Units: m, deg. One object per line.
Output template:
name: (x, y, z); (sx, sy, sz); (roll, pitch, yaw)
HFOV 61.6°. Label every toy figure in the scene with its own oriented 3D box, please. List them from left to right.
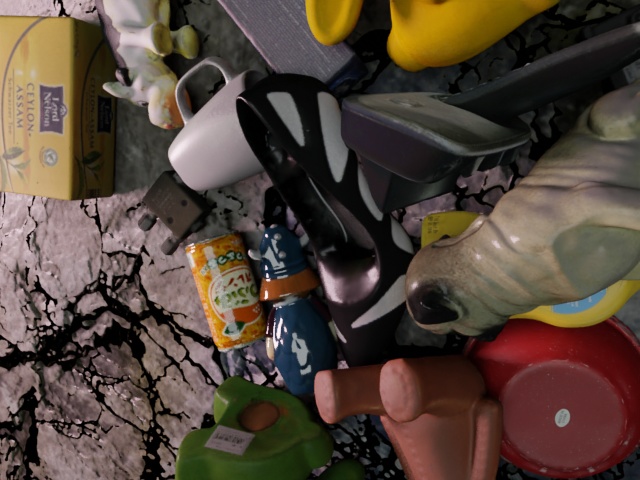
toy figure: (-0.025, 0.062, 0.494); (0.058, 0.064, 0.154); (-20, 83, 54)

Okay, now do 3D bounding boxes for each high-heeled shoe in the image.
high-heeled shoe: (-0.001, -0.001, 0.425); (0.086, 0.145, 0.248); (3, 95, 49)

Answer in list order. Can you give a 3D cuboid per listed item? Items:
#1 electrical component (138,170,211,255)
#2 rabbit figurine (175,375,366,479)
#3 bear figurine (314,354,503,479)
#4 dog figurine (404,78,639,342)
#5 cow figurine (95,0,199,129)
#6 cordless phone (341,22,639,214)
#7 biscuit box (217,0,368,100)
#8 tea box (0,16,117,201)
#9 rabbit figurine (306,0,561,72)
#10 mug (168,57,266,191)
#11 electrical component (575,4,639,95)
electrical component: (-0.141, -0.033, 0.536); (0.063, 0.021, 0.094); (44, 107, 7)
rabbit figurine: (-0.037, 0.230, 0.511); (0.159, 0.121, 0.170); (1, 116, 10)
bear figurine: (0.083, 0.190, 0.411); (0.120, 0.132, 0.196); (-21, 69, 50)
dog figurine: (0.150, -0.022, 0.365); (0.191, 0.172, 0.121); (-10, 133, 33)
cow figurine: (-0.168, -0.185, 0.499); (0.098, 0.068, 0.167); (0, 94, 23)
cordless phone: (0.121, -0.091, 0.358); (0.184, 0.146, 0.088); (-20, 89, 43)
biscuit box: (-0.045, -0.204, 0.462); (0.063, 0.059, 0.202); (-39, 85, 16)
tea box: (-0.264, -0.128, 0.537); (0.098, 0.068, 0.169); (6, 99, 16)
rabbit figurine: (0.059, -0.211, 0.375); (0.162, 0.173, 0.122); (-23, 48, 32)
mug: (-0.088, -0.097, 0.475); (0.107, 0.081, 0.109); (-29, 115, 24)
electrical component: (0.257, -0.142, 0.385); (0.119, 0.048, 0.074); (-18, 93, 20)
